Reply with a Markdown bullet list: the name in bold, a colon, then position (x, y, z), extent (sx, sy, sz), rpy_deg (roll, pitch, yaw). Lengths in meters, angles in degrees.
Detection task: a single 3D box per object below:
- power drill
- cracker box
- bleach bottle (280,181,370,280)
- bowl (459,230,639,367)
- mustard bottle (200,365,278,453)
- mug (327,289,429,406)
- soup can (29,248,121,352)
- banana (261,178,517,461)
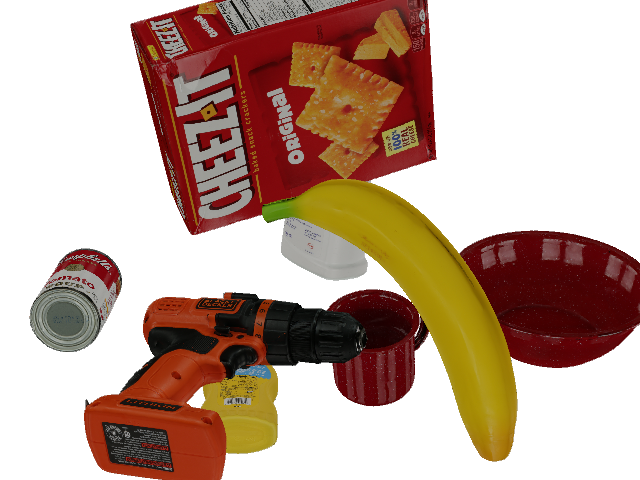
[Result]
- **power drill**: position (-0.073, 0.102, 0.790), extent (0.185, 0.057, 0.187), rpy_deg (1, 24, 19)
- **cracker box**: position (-0.020, -0.110, 0.821), extent (0.213, 0.164, 0.072), rpy_deg (-18, 43, -12)
- **bleach bottle**: position (0.018, -0.091, 1.137), extent (0.067, 0.251, 0.103), rpy_deg (-9, 25, -41)
- **bowl**: position (0.182, 0.053, 0.850), extent (0.162, 0.055, 0.162), rpy_deg (0, 29, 0)
- **mustard bottle**: position (-0.102, 0.190, 1.349), extent (0.096, 0.058, 0.191), rpy_deg (-2, 26, -1)
- **mug**: position (0.061, 0.103, 1.058), extent (0.117, 0.081, 0.093), rpy_deg (-27, 42, -27)
- **soup can**: position (-0.236, 0.057, 1.031), extent (0.068, 0.068, 0.102), rpy_deg (0, 20, 1)
- **banana**: position (0.055, 0.031, 0.599), extent (0.070, 0.198, 0.037), rpy_deg (-47, -10, 29)
